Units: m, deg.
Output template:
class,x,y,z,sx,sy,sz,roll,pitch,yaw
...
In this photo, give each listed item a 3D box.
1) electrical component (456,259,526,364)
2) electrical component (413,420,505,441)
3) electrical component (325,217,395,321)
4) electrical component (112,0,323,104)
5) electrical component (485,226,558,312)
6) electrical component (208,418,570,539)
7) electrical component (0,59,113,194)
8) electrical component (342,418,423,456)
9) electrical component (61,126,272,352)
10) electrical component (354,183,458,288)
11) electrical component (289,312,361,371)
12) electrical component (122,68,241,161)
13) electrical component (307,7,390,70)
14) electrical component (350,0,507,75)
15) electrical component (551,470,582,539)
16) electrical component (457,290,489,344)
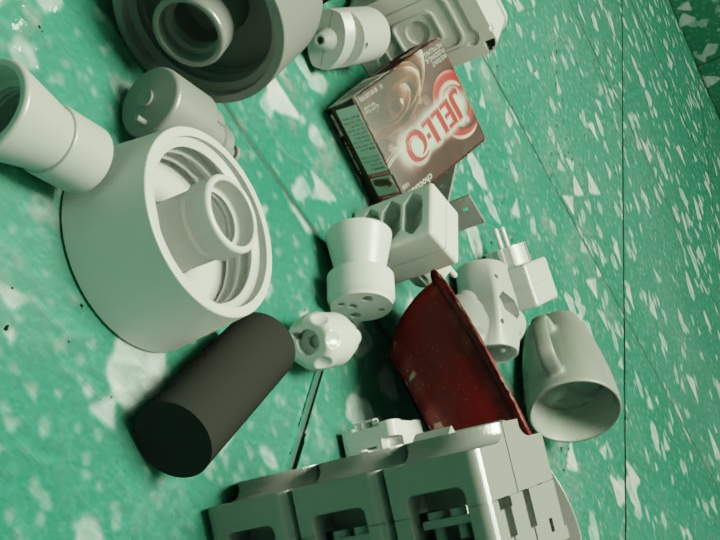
class,x,y,z,sx,sy,sz,roll,pitch,yaw
electrical component,0.113,0.041,0.893,0.079,0.043,0.077,35,44,-49
electrical component,0.054,0.132,0.604,0.061,0.062,0.096,64,28,-15
electrical component,0.000,0.000,0.704,0.045,0.045,0.055,37,42,-48
electrical component,-0.081,-0.141,0.578,0.108,0.108,0.060,57,36,-26
electrical component,0.135,-0.002,0.960,0.066,0.047,0.076,-15,86,-64
electrical component,0.012,0.120,0.529,0.089,0.150,0.061,6,69,-61
electrical component,-0.142,-0.060,0.478,0.065,0.044,0.044,33,45,-58
electrical component,0.019,0.124,0.661,0.081,0.042,0.063,17,59,-59
electrical component,-0.087,-0.019,0.533,0.108,0.060,0.108,41,39,-45
electrical component,0.042,-0.013,0.768,0.076,0.066,0.047,45,36,-40
electrical component,-0.017,0.042,0.655,0.061,0.035,0.035,1,72,-65
electrical component,-0.093,-0.078,0.582,0.078,0.040,0.040,32,46,-53
electrical component,-0.012,-0.172,0.795,0.081,0.043,0.043,-32,101,-62
electrical component,0.052,-0.201,0.859,0.078,0.113,0.057,57,32,-27
electrical component,0.117,0.172,0.791,0.099,0.064,0.099,42,38,-45
electrical component,0.078,0.040,0.829,0.043,0.043,0.062,59,27,-24
